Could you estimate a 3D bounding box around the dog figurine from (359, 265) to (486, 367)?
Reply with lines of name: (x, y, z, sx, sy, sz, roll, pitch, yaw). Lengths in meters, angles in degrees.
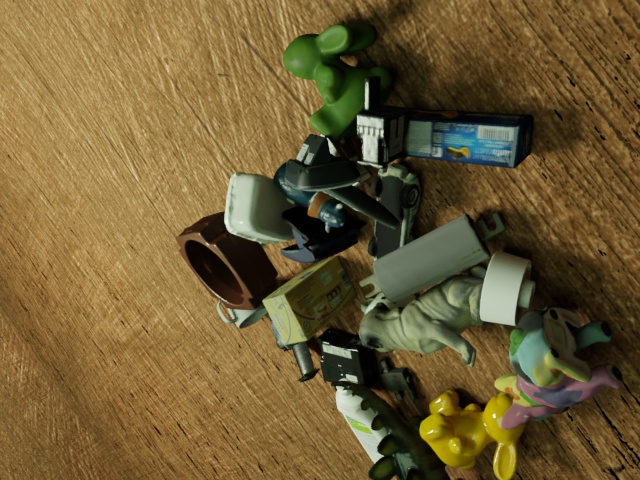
dog figurine: (0.167, 0.111, 0.875, 0.191, 0.172, 0.121, 13, 159, 23)

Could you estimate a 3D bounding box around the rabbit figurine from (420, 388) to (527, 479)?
rabbit figurine: (0.284, 0.332, 0.933, 0.173, 0.122, 0.162, -37, 80, 26)

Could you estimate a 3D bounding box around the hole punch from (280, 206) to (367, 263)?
hole punch: (-0.002, -0.003, 0.975, 0.116, 0.142, 0.092, 38, 132, 36)

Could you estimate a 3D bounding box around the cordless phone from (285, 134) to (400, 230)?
cordless phone: (0.041, -0.082, 0.856, 0.184, 0.147, 0.088, 32, 94, -18)

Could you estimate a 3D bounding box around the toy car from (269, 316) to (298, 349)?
toy car: (-0.050, 0.154, 1.112, 0.103, 0.162, 0.109, -15, 102, -2)

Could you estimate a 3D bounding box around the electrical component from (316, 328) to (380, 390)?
electrical component: (0.059, 0.258, 1.117, 0.115, 0.058, 0.134, 9, 119, 39)

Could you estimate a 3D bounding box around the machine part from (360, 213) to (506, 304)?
machine part: (0.172, 0.031, 0.837, 0.243, 0.079, 0.079, -28, 94, 19)

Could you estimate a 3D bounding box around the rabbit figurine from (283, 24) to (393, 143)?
rabbit figurine: (0.016, -0.255, 0.820, 0.170, 0.121, 0.159, 45, 128, 8)

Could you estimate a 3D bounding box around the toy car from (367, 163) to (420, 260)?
toy car: (0.125, -0.032, 0.901, 0.074, 0.056, 0.201, 24, 126, 36)

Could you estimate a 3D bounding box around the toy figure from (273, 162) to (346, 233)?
toy figure: (-0.012, -0.076, 0.936, 0.154, 0.058, 0.064, 39, 144, 13)

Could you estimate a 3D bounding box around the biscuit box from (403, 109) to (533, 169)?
biscuit box: (0.195, -0.149, 0.770, 0.203, 0.063, 0.059, 13, 121, 34)

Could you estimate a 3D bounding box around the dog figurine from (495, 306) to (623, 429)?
dog figurine: (0.321, 0.203, 0.804, 0.191, 0.108, 0.219, 18, 136, -18)

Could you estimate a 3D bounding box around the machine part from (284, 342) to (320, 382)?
machine part: (-0.045, 0.245, 1.183, 0.084, 0.039, 0.139, -61, 41, 35)

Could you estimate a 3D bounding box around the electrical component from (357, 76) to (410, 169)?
electrical component: (0.089, -0.167, 0.756, 0.048, 0.075, 0.119, 18, 119, 33)

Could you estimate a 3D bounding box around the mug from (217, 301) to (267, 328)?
mug: (-0.188, 0.142, 1.231, 0.107, 0.109, 0.080, 54, 145, 20)

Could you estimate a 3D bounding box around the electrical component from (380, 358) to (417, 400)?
electrical component: (0.155, 0.277, 1.071, 0.063, 0.021, 0.094, -18, 100, 44)

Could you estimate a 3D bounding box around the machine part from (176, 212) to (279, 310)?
machine part: (-0.191, 0.044, 1.113, 0.201, 0.087, 0.201, -9, 117, 55)

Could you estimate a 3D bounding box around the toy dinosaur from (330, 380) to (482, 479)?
toy dinosaur: (0.187, 0.422, 1.003, 0.105, 0.198, 0.471, -36, 90, 42)

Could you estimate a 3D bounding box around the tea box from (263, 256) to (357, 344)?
tea box: (-0.015, 0.111, 1.016, 0.068, 0.169, 0.098, -20, 98, 45)
